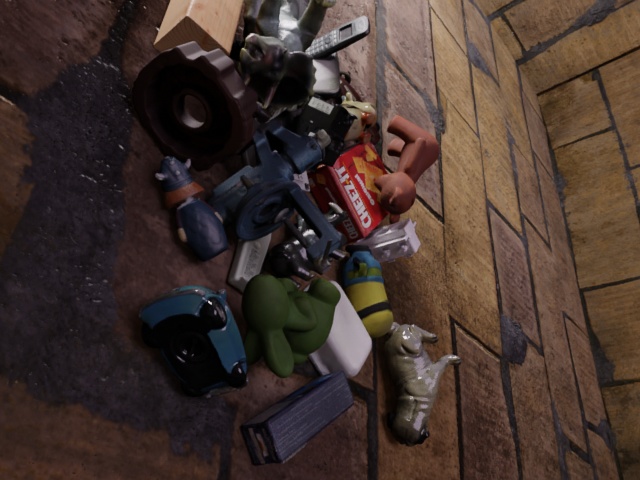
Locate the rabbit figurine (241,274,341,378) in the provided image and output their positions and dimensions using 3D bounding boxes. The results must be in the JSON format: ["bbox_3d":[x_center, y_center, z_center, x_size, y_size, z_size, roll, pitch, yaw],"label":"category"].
[{"bbox_3d":[-0.067,0.113,0.791,0.170,0.121,0.159,40,64,-55],"label":"rabbit figurine"}]

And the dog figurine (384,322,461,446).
[{"bbox_3d":[0.161,0.274,1.036,0.172,0.121,0.190,34,56,8],"label":"dog figurine"}]

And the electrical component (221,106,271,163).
[{"bbox_3d":[-0.129,-0.181,0.881,0.045,0.102,0.078,44,32,-25],"label":"electrical component"}]

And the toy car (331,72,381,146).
[{"bbox_3d":[0.082,-0.311,1.268,0.202,0.053,0.089,57,39,-18],"label":"toy car"}]

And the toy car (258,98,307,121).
[{"bbox_3d":[-0.088,-0.267,1.003,0.073,0.056,0.202,41,36,8],"label":"toy car"}]

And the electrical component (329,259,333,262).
[{"bbox_3d":[-0.002,-0.003,1.016,0.063,0.021,0.094,9,66,-51],"label":"electrical component"}]

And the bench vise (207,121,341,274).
[{"bbox_3d":[-0.042,-0.058,0.810,0.224,0.128,0.241,-32,67,-16],"label":"bench vise"}]

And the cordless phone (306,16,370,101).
[{"bbox_3d":[0.030,-0.373,1.115,0.088,0.184,0.146,30,50,-48],"label":"cordless phone"}]

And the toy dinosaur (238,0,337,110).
[{"bbox_3d":[-0.080,-0.345,0.903,0.131,0.192,0.405,14,27,-20],"label":"toy dinosaur"}]

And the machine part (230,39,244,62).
[{"bbox_3d":[-0.110,-0.350,1.022,0.139,0.084,0.039,-5,121,-44],"label":"machine part"}]

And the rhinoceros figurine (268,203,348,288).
[{"bbox_3d":[-0.015,0.007,0.938,0.112,0.073,0.190,48,50,3],"label":"rhinoceros figurine"}]

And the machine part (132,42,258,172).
[{"bbox_3d":[-0.175,-0.187,0.760,0.179,0.179,0.056,55,34,-18],"label":"machine part"}]

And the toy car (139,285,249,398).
[{"bbox_3d":[-0.148,0.118,0.693,0.103,0.109,0.161,-77,144,-63],"label":"toy car"}]

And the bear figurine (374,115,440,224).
[{"bbox_3d":[0.164,-0.143,1.129,0.196,0.132,0.120,-54,158,-17],"label":"bear figurine"}]

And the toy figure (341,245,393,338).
[{"bbox_3d":[0.088,0.096,1.025,0.082,0.089,0.180,18,61,-42],"label":"toy figure"}]

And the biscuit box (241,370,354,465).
[{"bbox_3d":[-0.026,0.262,0.810,0.202,0.059,0.062,-15,83,-54],"label":"biscuit box"}]

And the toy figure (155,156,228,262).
[{"bbox_3d":[-0.186,-0.044,0.764,0.154,0.058,0.064,62,29,-1],"label":"toy figure"}]

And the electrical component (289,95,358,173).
[{"bbox_3d":[-0.006,-0.199,1.020,0.058,0.134,0.115,23,12,-43],"label":"electrical component"}]

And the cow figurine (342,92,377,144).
[{"bbox_3d":[0.051,-0.256,1.154,0.195,0.127,0.085,-23,134,-40],"label":"cow figurine"}]
